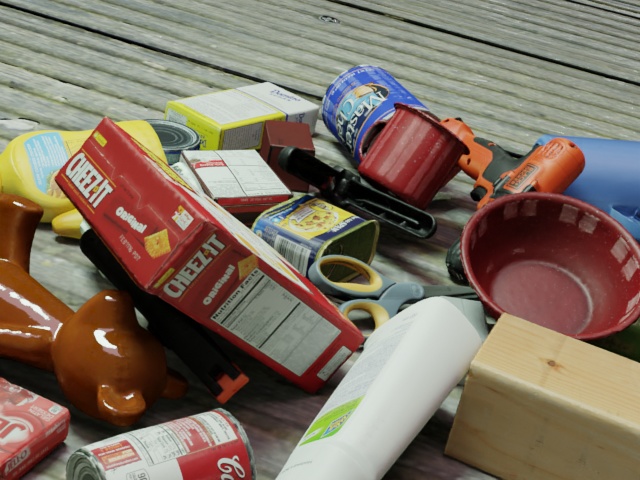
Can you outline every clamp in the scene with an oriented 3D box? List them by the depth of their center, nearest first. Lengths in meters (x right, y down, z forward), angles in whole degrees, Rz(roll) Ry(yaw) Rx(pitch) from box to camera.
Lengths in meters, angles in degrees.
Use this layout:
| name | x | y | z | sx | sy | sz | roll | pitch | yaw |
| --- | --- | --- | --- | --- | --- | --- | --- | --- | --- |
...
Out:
| name | x | y | z | sx | sy | sz | roll | pitch | yaw |
| --- | --- | --- | --- | --- | --- | --- | --- | --- | --- |
| clamp | -0.120 | 0.057 | 0.823 | 0.172 | 0.039 | 0.120 | 38 | -3 | 41 |
| clamp | 0.031 | -0.049 | 1.074 | 0.164 | 0.036 | 0.210 | 27 | 2 | -5 |

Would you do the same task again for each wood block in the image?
| name | x | y | z | sx | sy | sz | roll | pitch | yaw |
| --- | --- | --- | --- | --- | --- | --- | --- | --- | --- |
| wood block | 0.210 | 0.143 | 0.788 | 0.206 | 0.090 | 0.090 | 21 | 30 | 18 |

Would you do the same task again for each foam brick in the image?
| name | x | y | z | sx | sy | sz | roll | pitch | yaw |
| --- | --- | --- | --- | --- | --- | --- | --- | --- | --- |
| foam brick | -0.038 | -0.095 | 1.188 | 0.053 | 0.051 | 0.078 | 6 | 28 | -9 |

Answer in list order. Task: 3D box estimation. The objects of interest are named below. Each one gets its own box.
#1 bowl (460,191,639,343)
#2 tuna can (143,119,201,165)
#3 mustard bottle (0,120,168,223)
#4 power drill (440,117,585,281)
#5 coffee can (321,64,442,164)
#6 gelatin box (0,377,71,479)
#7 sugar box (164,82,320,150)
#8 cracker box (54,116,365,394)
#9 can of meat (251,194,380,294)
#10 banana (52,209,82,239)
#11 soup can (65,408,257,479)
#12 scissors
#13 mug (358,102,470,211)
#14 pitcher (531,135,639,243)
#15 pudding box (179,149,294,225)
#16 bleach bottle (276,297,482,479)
| name | x | y | z | sx | sy | sz | roll | pitch | yaw |
| --- | --- | --- | --- | --- | --- | --- | --- | --- | --- |
| bowl | 0.193 | 0.035 | 0.904 | 0.162 | 0.055 | 0.162 | 3 | 49 | -4 |
| tuna can | -0.174 | -0.101 | 1.167 | 0.086 | 0.034 | 0.086 | 9 | 27 | -5 |
| mustard bottle | -0.246 | -0.063 | 1.025 | 0.191 | 0.058 | 0.096 | -9 | 61 | -26 |
| power drill | 0.159 | -0.050 | 1.118 | 0.184 | 0.057 | 0.188 | -43 | 37 | -11 |
| coffee can | 0.073 | -0.133 | 1.248 | 0.102 | 0.103 | 0.140 | -1 | 30 | -23 |
| gelatin box | -0.226 | 0.125 | 0.717 | 0.089 | 0.030 | 0.073 | 21 | 29 | 19 |
| sugar box | -0.091 | -0.144 | 1.269 | 0.093 | 0.048 | 0.175 | 29 | 29 | 31 |
| cracker box | -0.083 | 0.017 | 0.817 | 0.164 | 0.072 | 0.213 | 42 | 1 | 43 |
| can of meat | -0.007 | 0.001 | 1.011 | 0.084 | 0.057 | 0.101 | 25 | 31 | 28 |
| banana | -0.145 | -0.006 | 0.992 | 0.198 | 0.037 | 0.069 | 14 | 27 | 6 |
| soup can | -0.100 | 0.152 | 0.675 | 0.102 | 0.068 | 0.069 | -11 | 35 | -35 |
| scissors | 0.080 | 0.063 | 0.962 | 0.201 | 0.016 | 0.096 | 16 | 48 | -27 |
| mug | 0.084 | -0.086 | 1.092 | 0.117 | 0.081 | 0.093 | 33 | -2 | 39 |
| pitcher | 0.352 | -0.044 | 1.164 | 0.243 | 0.145 | 0.149 | 7 | -14 | -1 |
| pudding box | -0.090 | -0.055 | 1.107 | 0.089 | 0.039 | 0.114 | -3 | 32 | -26 |
| bleach bottle | 0.026 | 0.135 | 0.743 | 0.068 | 0.103 | 0.250 | 48 | 40 | -1 |
